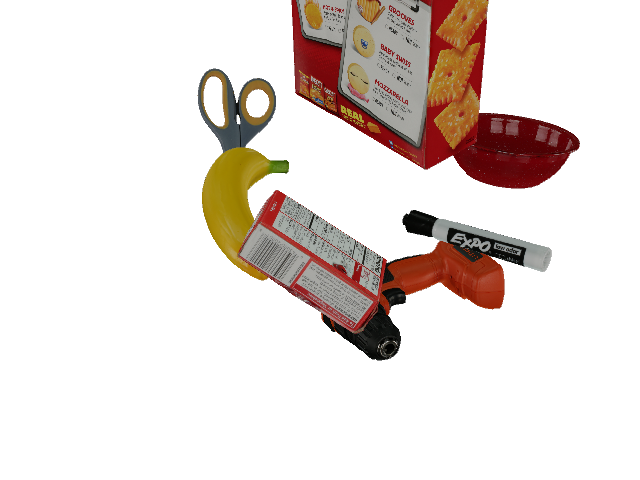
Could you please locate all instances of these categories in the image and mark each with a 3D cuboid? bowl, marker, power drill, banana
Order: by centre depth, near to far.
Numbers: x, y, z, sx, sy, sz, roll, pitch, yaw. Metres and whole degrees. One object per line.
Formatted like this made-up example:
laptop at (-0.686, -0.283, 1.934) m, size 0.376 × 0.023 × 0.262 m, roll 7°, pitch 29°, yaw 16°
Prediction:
marker at (0.118, -0.001, 0.825) m, size 0.121 × 0.020 × 0.020 m, roll 18°, pitch 8°, yaw 28°
banana at (-0.065, -0.033, 0.884) m, size 0.069 × 0.037 × 0.197 m, roll 8°, pitch 31°, yaw -2°
power drill at (0.091, 0.054, 1.097) m, size 0.187 × 0.057 × 0.185 m, roll -10°, pitch 27°, yaw -20°
bowl at (0.219, -0.102, 1.256) m, size 0.162 × 0.055 × 0.162 m, roll 5°, pitch 23°, yaw -2°

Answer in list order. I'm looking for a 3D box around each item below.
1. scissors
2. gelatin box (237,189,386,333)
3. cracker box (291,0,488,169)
scissors at (-0.080, -0.094, 1.172) m, size 0.096 × 0.202 × 0.016 m, roll -14°, pitch -4°, yaw -17°
gelatin box at (-0.003, 0.012, 0.663) m, size 0.089 × 0.030 × 0.073 m, roll 34°, pitch 19°, yaw -5°
cracker box at (0.053, -0.187, 0.843) m, size 0.072 × 0.214 × 0.164 m, roll -29°, pitch 46°, yaw -30°
